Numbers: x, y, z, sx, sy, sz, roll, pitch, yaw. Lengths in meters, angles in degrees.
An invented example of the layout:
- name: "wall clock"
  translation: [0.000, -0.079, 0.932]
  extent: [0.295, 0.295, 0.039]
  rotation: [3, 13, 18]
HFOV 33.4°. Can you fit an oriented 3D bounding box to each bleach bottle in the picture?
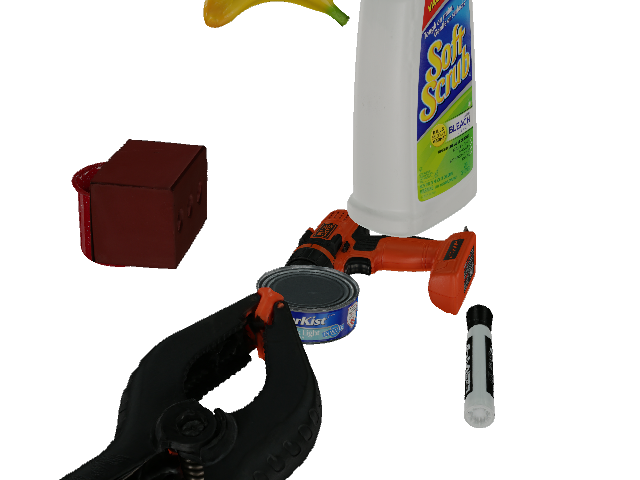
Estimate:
- name: "bleach bottle"
  translation: [0.062, -0.135, 0.730]
  extent: [0.068, 0.251, 0.102]
  rotation: [22, 38, 39]

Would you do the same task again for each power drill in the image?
- name: "power drill"
  translation: [0.060, 0.029, 1.116]
  extent: [0.188, 0.057, 0.184]
  rotation: [8, 32, 19]

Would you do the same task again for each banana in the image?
- name: "banana"
  translation: [-0.049, -0.239, 1.034]
  extent: [0.197, 0.070, 0.037]
  rotation: [-15, -31, -46]

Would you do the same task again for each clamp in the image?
- name: "clamp"
  translation: [-0.040, 0.087, 0.396]
  extent: [0.120, 0.039, 0.171]
  rotation: [24, 49, 17]

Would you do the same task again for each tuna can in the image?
- name: "tuna can"
  translation: [-0.011, 0.053, 0.890]
  extent: [0.086, 0.034, 0.086]
  rotation: [2, 23, -1]

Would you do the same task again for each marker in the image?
- name: "marker"
  translation: [0.106, 0.080, 0.710]
  extent: [0.020, 0.020, 0.121]
  rotation: [0, 29, 9]

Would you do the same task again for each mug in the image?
- name: "mug"
  translation: [-0.205, -0.032, 1.097]
  extent: [0.093, 0.081, 0.117]
  rotation: [1, 28, -7]

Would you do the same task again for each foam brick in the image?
- name: "foam brick"
  translation: [-0.102, -0.023, 0.646]
  extent: [0.051, 0.053, 0.078]
  rotation: [6, 26, 7]
